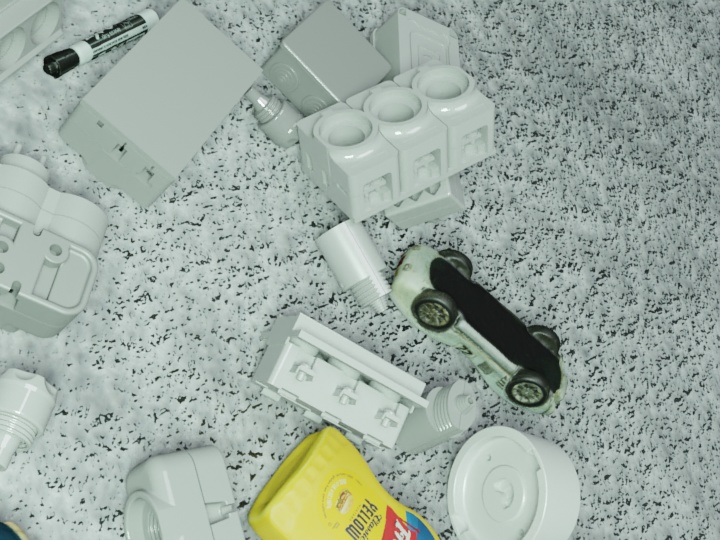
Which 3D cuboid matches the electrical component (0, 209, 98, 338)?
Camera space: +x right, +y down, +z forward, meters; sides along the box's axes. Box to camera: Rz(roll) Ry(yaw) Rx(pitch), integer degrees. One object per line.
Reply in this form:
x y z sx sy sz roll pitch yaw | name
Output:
-0.235 0.004 0.727 0.095 0.059 0.053 27 53 -24 | electrical component

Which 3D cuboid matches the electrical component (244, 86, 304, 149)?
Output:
-0.077 -0.136 0.935 0.061 0.035 0.035 43 47 -29 | electrical component

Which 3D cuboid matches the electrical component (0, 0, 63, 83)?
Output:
-0.279 -0.174 0.785 0.063 0.078 0.121 29 48 6 | electrical component

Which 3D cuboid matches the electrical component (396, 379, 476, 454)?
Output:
0.065 0.119 0.882 0.043 0.081 0.043 18 57 -30 | electrical component

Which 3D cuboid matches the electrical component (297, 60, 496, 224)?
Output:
0.032 -0.117 0.932 0.150 0.061 0.089 -28 50 -20 | electrical component

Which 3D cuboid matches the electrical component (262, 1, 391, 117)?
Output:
-0.032 -0.186 0.992 0.099 0.048 0.099 45 48 -9 | electrical component

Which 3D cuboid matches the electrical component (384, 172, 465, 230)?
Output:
0.064 -0.067 0.998 0.077 0.066 0.047 33 43 -58 | electrical component

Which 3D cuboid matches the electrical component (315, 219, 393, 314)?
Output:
0.000 0.000 0.921 0.043 0.043 0.081 -25 83 -43 | electrical component

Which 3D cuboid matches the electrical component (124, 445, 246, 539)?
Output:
-0.121 0.172 0.729 0.059 0.054 0.095 -5 70 -39 | electrical component

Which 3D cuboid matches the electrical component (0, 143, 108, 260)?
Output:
-0.243 -0.057 0.758 0.138 0.052 0.073 27 53 -24 | electrical component

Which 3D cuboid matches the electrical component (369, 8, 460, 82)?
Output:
0.052 -0.188 1.052 0.078 0.057 0.113 17 58 -30 | electrical component

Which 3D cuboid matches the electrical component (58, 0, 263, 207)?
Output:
-0.158 -0.133 0.858 0.089 0.062 0.150 41 48 -13 | electrical component

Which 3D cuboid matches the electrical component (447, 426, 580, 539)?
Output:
0.131 0.185 0.883 0.060 0.108 0.108 15 58 -38 | electrical component

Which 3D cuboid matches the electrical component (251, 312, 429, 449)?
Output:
-0.018 0.090 0.844 0.121 0.079 0.063 31 73 -21 | electrical component

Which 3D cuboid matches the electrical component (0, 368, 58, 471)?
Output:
-0.225 0.099 0.695 0.043 0.043 0.062 30 53 -22 | electrical component
